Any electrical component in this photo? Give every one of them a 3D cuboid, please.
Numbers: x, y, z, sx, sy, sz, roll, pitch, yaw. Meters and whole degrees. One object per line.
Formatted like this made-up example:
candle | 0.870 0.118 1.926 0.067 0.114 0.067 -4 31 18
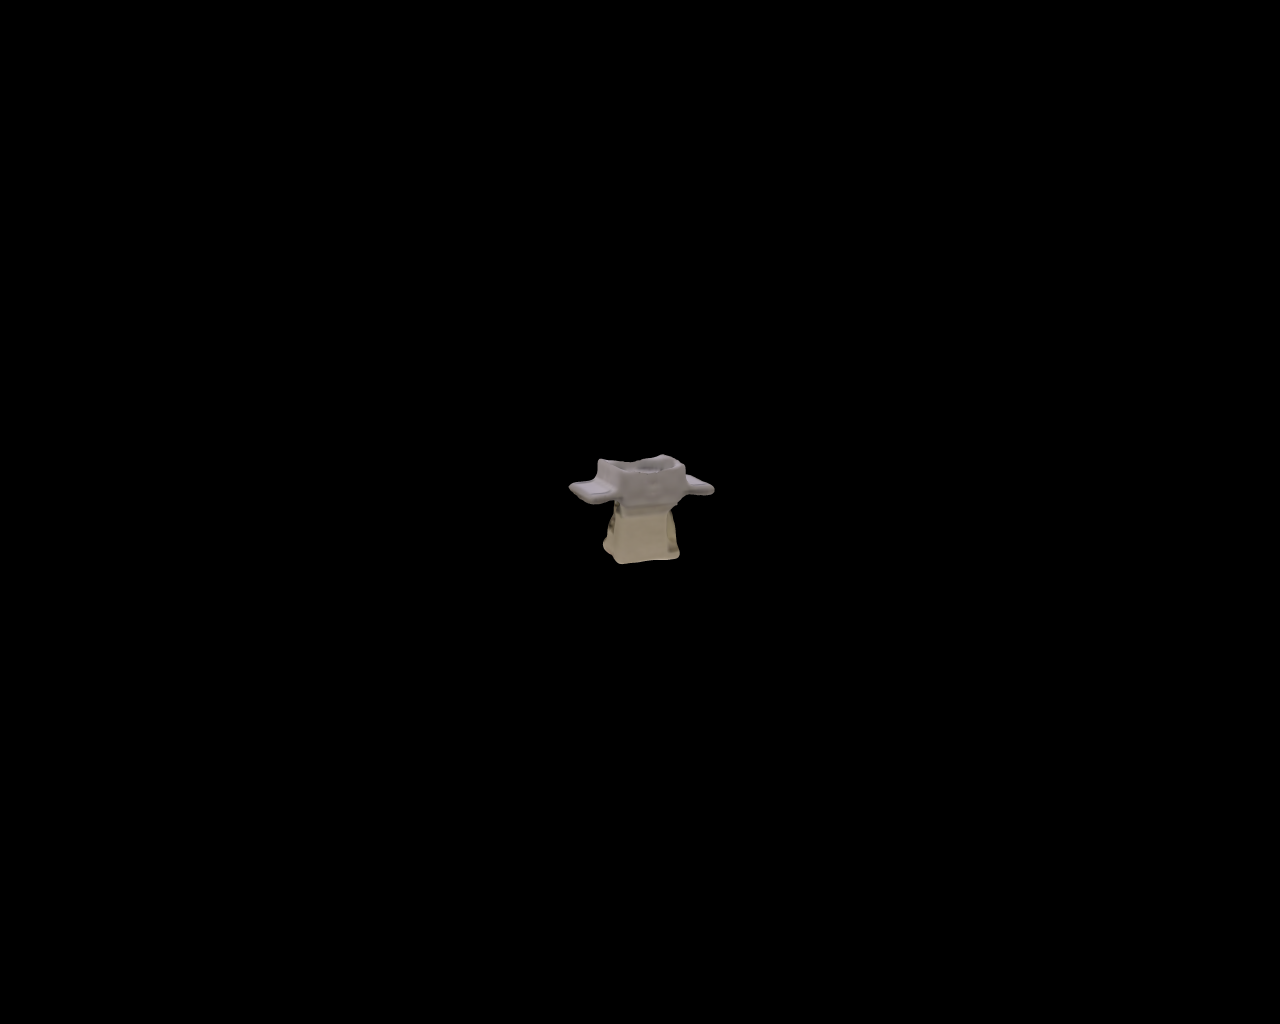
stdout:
electrical component | 0.001 -0.003 0.650 0.081 0.063 0.042 -5 16 -18
